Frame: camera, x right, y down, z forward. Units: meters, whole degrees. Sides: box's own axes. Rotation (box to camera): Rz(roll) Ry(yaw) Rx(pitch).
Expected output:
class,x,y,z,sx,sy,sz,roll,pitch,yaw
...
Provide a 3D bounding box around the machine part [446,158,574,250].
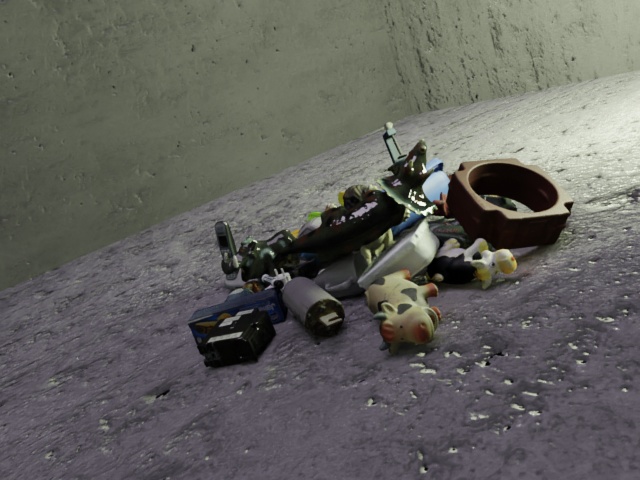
class,x,y,z,sx,sy,sz,roll,pitch,yaw
machine part,0.367,-0.073,1.058,0.201,0.087,0.202,-7,43,-14

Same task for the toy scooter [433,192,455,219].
class,x,y,z,sx,sy,sz,roll,pitch,yaw
toy scooter,0.341,-0.092,1.301,0.184,0.075,0.135,-13,-9,31

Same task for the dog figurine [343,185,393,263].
class,x,y,z,sx,sy,sz,roll,pitch,yaw
dog figurine,0.106,-0.049,1.272,0.121,0.190,0.172,-23,14,-12

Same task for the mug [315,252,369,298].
class,x,y,z,sx,sy,sz,roll,pitch,yaw
mug,0.043,0.086,1.112,0.107,0.080,0.109,-22,15,29

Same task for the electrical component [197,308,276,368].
class,x,y,z,sx,sy,sz,roll,pitch,yaw
electrical component,-0.153,0.185,1.035,0.115,0.058,0.134,-11,17,21

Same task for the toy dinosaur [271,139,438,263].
class,x,y,z,sx,sy,sz,roll,pitch,yaw
toy dinosaur,0.074,-0.035,1.083,0.405,0.131,0.192,-34,1,4

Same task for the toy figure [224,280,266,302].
class,x,y,z,sx,sy,sz,roll,pitch,yaw
toy figure,-0.170,0.131,1.242,0.064,0.057,0.154,7,22,18

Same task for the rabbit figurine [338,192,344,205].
class,x,y,z,sx,sy,sz,roll,pitch,yaw
rabbit figurine,0.158,-0.085,1.534,0.162,0.121,0.173,-19,27,-36

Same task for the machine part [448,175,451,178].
class,x,y,z,sx,sy,sz,roll,pitch,yaw
machine part,0.410,-0.156,1.524,0.179,0.056,0.179,-18,17,6

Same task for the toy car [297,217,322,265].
class,x,y,z,sx,sy,sz,roll,pitch,yaw
toy car,-0.003,-0.004,1.351,0.161,0.103,0.109,-37,4,36

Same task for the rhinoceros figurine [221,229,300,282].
class,x,y,z,sx,sy,sz,roll,pitch,yaw
rhinoceros figurine,-0.137,0.039,1.255,0.190,0.112,0.073,-25,21,-24

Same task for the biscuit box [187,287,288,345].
class,x,y,z,sx,sy,sz,roll,pitch,yaw
biscuit box,-0.172,0.160,1.135,0.203,0.059,0.063,-18,14,8

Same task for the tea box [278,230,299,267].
class,x,y,z,sx,sy,sz,roll,pitch,yaw
tea box,-0.084,0.033,1.448,0.169,0.068,0.098,-30,18,-37

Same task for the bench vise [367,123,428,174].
class,x,y,z,sx,sy,sz,roll,pitch,yaw
bench vise,0.244,-0.233,1.612,0.129,0.240,0.223,-25,-3,-7

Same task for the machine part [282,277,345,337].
class,x,y,z,sx,sy,sz,roll,pitch,yaw
machine part,-0.017,0.126,1.035,0.079,0.079,0.243,-23,17,-13

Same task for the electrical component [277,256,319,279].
class,x,y,z,sx,sy,sz,roll,pitch,yaw
electrical component,-0.062,0.075,1.318,0.075,0.047,0.119,-27,19,-26

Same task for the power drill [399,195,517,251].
class,x,y,z,sx,sy,sz,roll,pitch,yaw
power drill,0.311,-0.032,1.177,0.207,0.085,0.232,-22,17,-25

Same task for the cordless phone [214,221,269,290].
class,x,y,z,sx,sy,sz,roll,pitch,yaw
cordless phone,-0.198,0.035,1.365,0.147,0.184,0.089,-5,17,44

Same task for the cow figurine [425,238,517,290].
class,x,y,z,sx,sy,sz,roll,pitch,yaw
cow figurine,0.267,0.047,0.974,0.098,0.068,0.167,-33,15,-23

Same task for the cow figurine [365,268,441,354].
class,x,y,z,sx,sy,sz,roll,pitch,yaw
cow figurine,0.130,0.115,0.884,0.127,0.085,0.195,-16,17,-12
